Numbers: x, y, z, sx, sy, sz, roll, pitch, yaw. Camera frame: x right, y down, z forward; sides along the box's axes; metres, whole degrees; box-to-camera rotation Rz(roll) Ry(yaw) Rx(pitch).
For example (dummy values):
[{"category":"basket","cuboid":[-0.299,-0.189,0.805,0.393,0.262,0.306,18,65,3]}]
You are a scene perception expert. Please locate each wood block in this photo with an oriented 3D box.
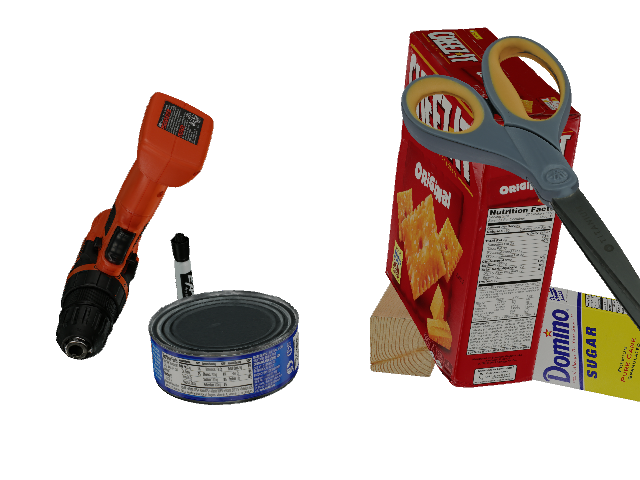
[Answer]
[{"category":"wood block","cuboid":[0.141,0.118,1.607,0.091,0.090,0.205,4,20,15]}]

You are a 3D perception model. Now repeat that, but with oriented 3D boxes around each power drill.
[{"category":"power drill","cuboid":[-0.156,-0.014,0.869,0.057,0.188,0.184,25,30,-17]}]

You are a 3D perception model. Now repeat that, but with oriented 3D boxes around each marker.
[{"category":"marker","cuboid":[-0.143,0.047,1.125,0.020,0.121,0.020,-2,28,1]}]

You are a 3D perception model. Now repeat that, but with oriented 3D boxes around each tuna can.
[{"category":"tuna can","cuboid":[-0.054,0.060,0.613,0.086,0.034,0.086,-2,20,0]}]

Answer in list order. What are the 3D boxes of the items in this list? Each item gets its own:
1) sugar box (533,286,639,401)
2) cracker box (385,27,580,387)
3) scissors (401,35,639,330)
[{"category":"sugar box","cuboid":[0.295,0.108,1.065,0.176,0.093,0.048,9,22,8]},{"category":"cracker box","cuboid":[0.107,-0.026,0.778,0.072,0.214,0.164,-5,32,-14]},{"category":"scissors","cuboid":[0.092,-0.029,0.510,0.096,0.201,0.016,-8,-42,5]}]
